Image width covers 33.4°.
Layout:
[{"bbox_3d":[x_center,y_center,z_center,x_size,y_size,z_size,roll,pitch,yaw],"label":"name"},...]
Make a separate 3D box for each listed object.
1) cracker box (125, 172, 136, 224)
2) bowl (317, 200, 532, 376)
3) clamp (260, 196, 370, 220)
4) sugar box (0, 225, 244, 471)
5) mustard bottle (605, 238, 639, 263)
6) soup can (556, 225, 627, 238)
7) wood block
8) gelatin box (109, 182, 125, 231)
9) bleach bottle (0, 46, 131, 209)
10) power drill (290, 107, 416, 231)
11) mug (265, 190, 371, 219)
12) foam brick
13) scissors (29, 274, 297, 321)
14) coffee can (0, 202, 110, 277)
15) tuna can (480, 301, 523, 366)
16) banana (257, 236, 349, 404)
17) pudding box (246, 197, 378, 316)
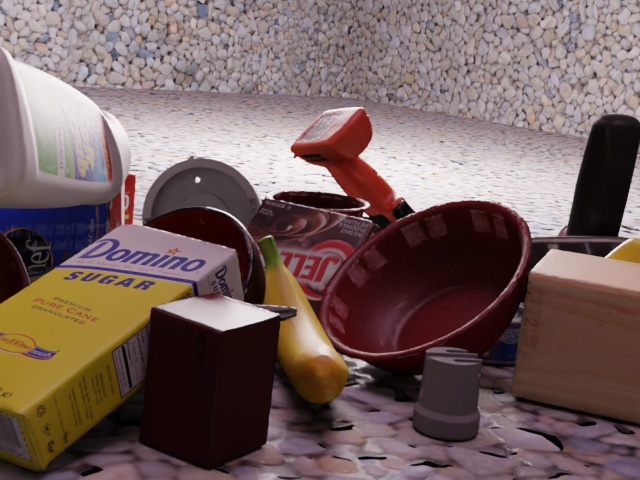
[{"bbox_3d":[-0.319,-0.053,1.103,0.163,0.072,0.214,-5,14,-45],"label":"cracker box"},{"bbox_3d":[0.081,0.043,0.751,0.162,0.055,0.162,-24,30,15],"label":"bowl"},{"bbox_3d":[-0.047,-0.023,1.173,0.164,0.036,0.210,-4,13,-38],"label":"clamp"},{"bbox_3d":[-0.131,0.052,0.601,0.093,0.048,0.176,13,36,30],"label":"sugar box"},{"bbox_3d":[0.285,0.049,0.846,0.096,0.058,0.191,55,21,22],"label":"mustard bottle"},{"bbox_3d":[0.272,0.029,0.995,0.102,0.068,0.068,14,14,31],"label":"soup can"},{"bbox_3d":[0.242,0.073,0.706,0.206,0.090,0.090,10,12,20],"label":"wood block"},{"bbox_3d":[-0.218,-0.026,0.983,0.073,0.089,0.030,5,48,-7],"label":"gelatin box"},{"bbox_3d":[-0.192,-0.074,0.763,0.068,0.102,0.250,-10,1,10],"label":"bleach bottle"},{"bbox_3d":[0.067,-0.037,0.990,0.057,0.187,0.185,-46,20,-15],"label":"power drill"},{"bbox_3d":[-0.006,0.001,0.957,0.093,0.081,0.117,5,12,-5],"label":"mug"},{"bbox_3d":[-0.059,0.075,0.580,0.053,0.078,0.051,16,14,33],"label":"foam brick"},{"bbox_3d":[-0.122,0.059,0.659,0.202,0.016,0.096,9,44,27],"label":"scissors"},{"bbox_3d":[-0.257,-0.015,0.864,0.140,0.103,0.103,-3,15,-40],"label":"coffee can"},{"bbox_3d":[0.127,0.067,0.819,0.086,0.034,0.086,5,11,-1],"label":"tuna can"},{"bbox_3d":[-0.014,0.064,0.693,0.037,0.069,0.198,-29,26,-3],"label":"banana"},{"bbox_3d":[-0.016,0.020,0.845,0.114,0.090,0.039,13,-28,37],"label":"pudding box"}]
